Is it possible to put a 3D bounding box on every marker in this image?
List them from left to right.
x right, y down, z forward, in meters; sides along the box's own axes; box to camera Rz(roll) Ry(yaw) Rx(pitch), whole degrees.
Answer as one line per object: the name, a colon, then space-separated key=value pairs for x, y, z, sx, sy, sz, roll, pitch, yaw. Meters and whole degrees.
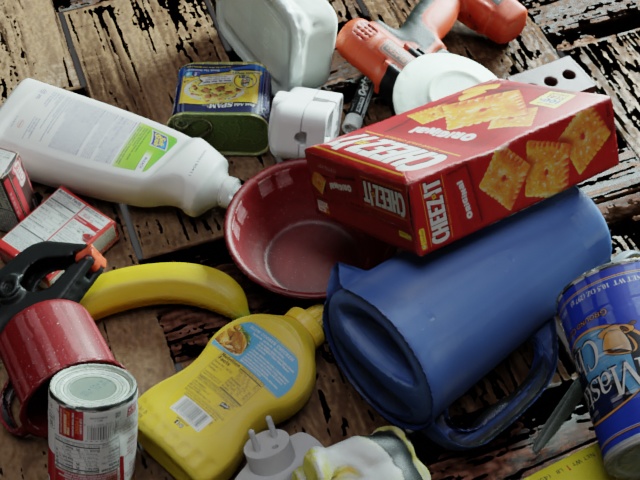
marker: x=0.048 y=-0.158 z=1.123 sx=0.020 sy=0.020 sz=0.121 roll=13 pitch=54 yaw=10

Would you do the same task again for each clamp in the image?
clamp: x=-0.266 y=0.059 z=0.927 sx=0.171 sy=0.039 sz=0.120 roll=-20 pitch=64 yaw=10

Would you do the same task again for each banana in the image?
banana: x=-0.150 y=0.052 z=0.953 sx=0.198 sy=0.037 sz=0.069 roll=0 pitch=52 yaw=1

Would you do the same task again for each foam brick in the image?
foam brick: x=0.232 y=-0.144 z=1.090 sx=0.078 sy=0.051 sz=0.053 roll=-22 pitch=55 yaw=-15

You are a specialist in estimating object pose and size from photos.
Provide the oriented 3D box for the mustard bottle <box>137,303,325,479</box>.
mustard bottle: x=-0.061 y=0.117 z=0.888 sx=0.096 sy=0.058 sz=0.191 roll=35 pitch=61 yaw=25

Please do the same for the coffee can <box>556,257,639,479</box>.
coffee can: x=0.249 y=0.098 z=0.815 sx=0.102 sy=0.103 sz=0.140 roll=-7 pitch=58 yaw=-5

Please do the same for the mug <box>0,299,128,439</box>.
mug: x=-0.223 y=0.112 z=0.885 sx=0.117 sy=0.093 sz=0.082 roll=-46 pitch=52 yaw=12

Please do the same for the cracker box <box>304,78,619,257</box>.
cracker box: x=0.119 y=-0.072 z=0.913 sx=0.213 sy=0.072 sz=0.164 roll=-23 pitch=23 yaw=-24

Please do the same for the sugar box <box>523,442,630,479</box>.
sugar box: x=0.222 y=0.246 z=0.795 sx=0.093 sy=0.048 sz=0.176 roll=-23 pitch=54 yaw=-17

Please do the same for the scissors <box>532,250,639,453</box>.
scissors: x=0.233 y=0.084 z=0.904 sx=0.201 sy=0.096 sz=0.016 roll=-34 pitch=19 yaw=-25

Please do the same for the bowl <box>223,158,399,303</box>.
bowl: x=-0.006 y=0.001 z=0.979 sx=0.162 sy=0.055 sz=0.162 roll=0 pitch=52 yaw=0

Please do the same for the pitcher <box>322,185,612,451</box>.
pitcher: x=0.137 y=0.052 z=0.903 sx=0.242 sy=0.149 sz=0.145 roll=-32 pitch=38 yaw=-25

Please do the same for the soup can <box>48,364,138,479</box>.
soup can: x=-0.175 y=0.155 z=0.820 sx=0.068 sy=0.102 sz=0.068 roll=5 pitch=22 yaw=-2

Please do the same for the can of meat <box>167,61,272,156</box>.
can of meat: x=-0.099 y=-0.135 z=1.084 sx=0.102 sy=0.057 sz=0.084 roll=1 pitch=51 yaw=1

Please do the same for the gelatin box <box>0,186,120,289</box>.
gelatin box: x=-0.244 y=0.001 z=0.998 sx=0.073 sy=0.030 sz=0.089 roll=30 pitch=59 yaw=23

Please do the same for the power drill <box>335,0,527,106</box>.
power drill: x=0.136 y=-0.200 z=1.124 sx=0.184 sy=0.057 sz=0.187 roll=41 pitch=59 yaw=11

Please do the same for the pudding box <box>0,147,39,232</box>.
pudding box: x=-0.327 y=-0.055 z=1.003 sx=0.113 sy=0.090 sz=0.039 roll=14 pitch=55 yaw=11

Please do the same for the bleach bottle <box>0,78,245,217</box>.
bleach bottle: x=-0.193 y=-0.075 z=1.033 sx=0.251 sy=0.068 sz=0.102 roll=20 pitch=63 yaw=12
